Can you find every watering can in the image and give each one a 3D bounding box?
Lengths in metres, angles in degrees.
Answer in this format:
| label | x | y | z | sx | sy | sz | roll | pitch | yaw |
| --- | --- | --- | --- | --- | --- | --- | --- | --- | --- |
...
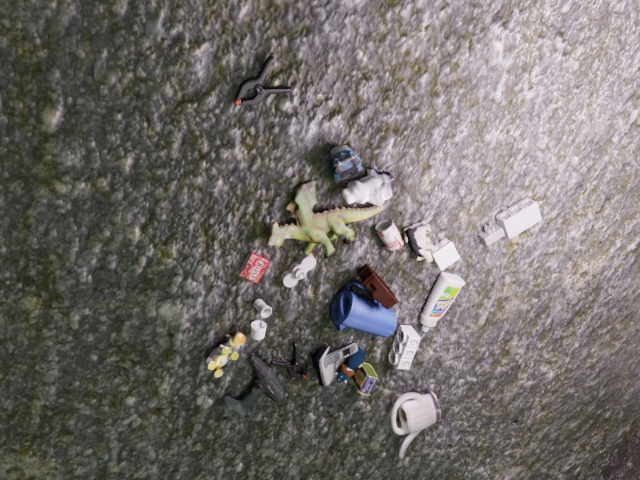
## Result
| label | x | y | z | sx | sy | sz | roll | pitch | yaw |
| --- | --- | --- | --- | --- | --- | --- | --- | --- | --- |
| watering can | 0.410 | 0.780 | 2.209 | 0.225 | 0.105 | 0.341 | -15 | 116 | -13 |

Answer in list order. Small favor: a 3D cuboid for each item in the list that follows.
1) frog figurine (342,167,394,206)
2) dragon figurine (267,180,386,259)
| label | x | y | z | sx | sy | sz | roll | pitch | yaw |
| --- | --- | --- | --- | --- | --- | --- | --- | --- | --- |
| frog figurine | 0.155 | -0.156 | 1.696 | 0.161 | 0.139 | 0.120 | -42 | 150 | -18 |
| dragon figurine | 0.005 | -0.086 | 1.710 | 0.413 | 0.123 | 0.239 | -36 | 111 | -11 |
